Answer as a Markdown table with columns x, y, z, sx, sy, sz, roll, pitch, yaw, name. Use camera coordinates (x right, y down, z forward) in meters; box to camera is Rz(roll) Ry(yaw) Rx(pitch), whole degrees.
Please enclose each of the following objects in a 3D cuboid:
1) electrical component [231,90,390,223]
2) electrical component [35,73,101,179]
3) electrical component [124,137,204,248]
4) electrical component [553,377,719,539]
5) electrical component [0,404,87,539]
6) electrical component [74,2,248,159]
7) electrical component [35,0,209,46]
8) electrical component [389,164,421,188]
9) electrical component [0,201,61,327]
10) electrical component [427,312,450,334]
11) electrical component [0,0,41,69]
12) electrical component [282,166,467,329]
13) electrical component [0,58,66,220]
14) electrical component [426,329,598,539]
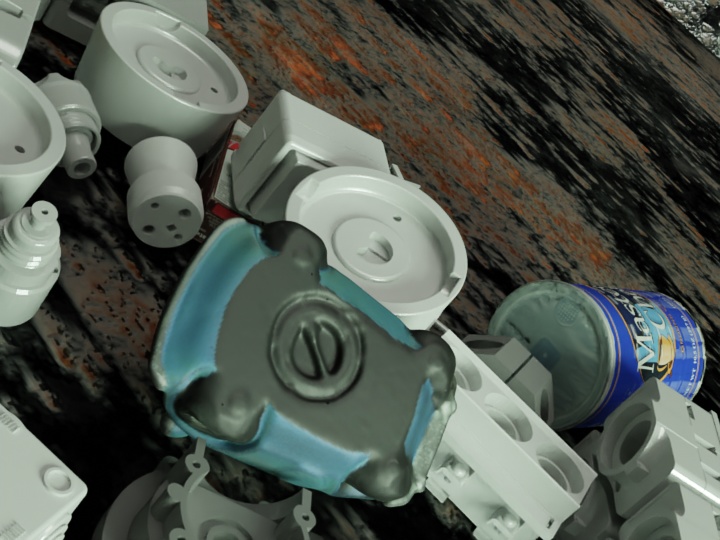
| x | y | z | sx | sy | sz | roll | pitch | yaw | name |
| --- | --- | --- | --- | --- | --- | --- | --- | --- | --- |
| -0.025 | -0.055 | 0.669 | 0.096 | 0.061 | 0.061 | 24 | 36 | -29 | electrical component |
| -0.172 | -0.081 | 0.630 | 0.043 | 0.043 | 0.062 | 6 | 45 | -46 | electrical component |
| -0.118 | -0.046 | 0.645 | 0.045 | 0.045 | 0.055 | 21 | 34 | -31 | electrical component |
| 0.164 | 0.159 | 0.626 | 0.060 | 0.105 | 0.186 | 33 | 29 | -13 | electrical component |
| -0.163 | 0.086 | 0.397 | 0.100 | 0.048 | 0.100 | 42 | 29 | 4 | electrical component |
| -0.135 | -0.118 | 0.709 | 0.108 | 0.060 | 0.108 | 30 | 30 | -19 | electrical component |
| -0.189 | -0.201 | 0.761 | 0.150 | 0.061 | 0.089 | 24 | 32 | -27 | electrical component |
| 0.017 | -0.042 | 0.804 | 0.064 | 0.042 | 0.081 | 14 | 37 | -34 | electrical component |
| -0.161 | -0.005 | 0.506 | 0.040 | 0.078 | 0.040 | 20 | 48 | -24 | electrical component |
| 0.032 | 0.025 | 0.714 | 0.074 | 0.052 | 0.138 | 39 | 28 | -2 | electrical component |
| -0.231 | -0.140 | 0.633 | 0.059 | 0.053 | 0.095 | 26 | 31 | -25 | electrical component |
| 0.000 | 0.000 | 0.617 | 0.108 | 0.060 | 0.108 | 14 | 47 | -15 | electrical component |
| -0.211 | -0.064 | 0.540 | 0.108 | 0.060 | 0.108 | 29 | 30 | -19 | electrical component |
| 0.070 | 0.104 | 0.635 | 0.121 | 0.063 | 0.079 | 44 | 28 | 8 | electrical component |
